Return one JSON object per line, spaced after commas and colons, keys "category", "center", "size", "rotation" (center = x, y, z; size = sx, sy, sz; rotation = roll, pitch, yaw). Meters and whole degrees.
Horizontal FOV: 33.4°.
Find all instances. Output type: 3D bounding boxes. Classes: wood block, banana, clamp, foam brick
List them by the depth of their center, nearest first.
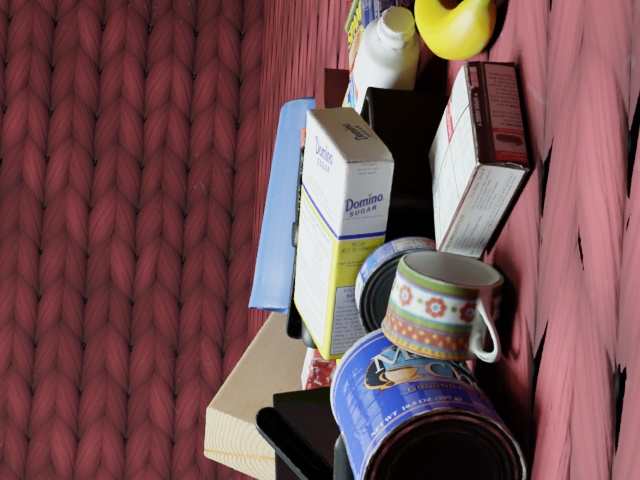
{"category": "banana", "center": [0.104, -0.174, 0.821], "size": [0.070, 0.037, 0.198], "rotation": [-65, 14, 10]}
{"category": "clamp", "center": [0.009, 0.209, 0.901], "size": [0.120, 0.039, 0.171], "rotation": [17, 134, 48]}
{"category": "clamp", "center": [-0.006, 0.001, 0.986], "size": [0.164, 0.036, 0.210], "rotation": [-149, 63, -81]}
{"category": "foam brick", "center": [0.036, -0.143, 1.122], "size": [0.053, 0.078, 0.051], "rotation": [110, 164, -64]}
{"category": "wood block", "center": [-0.044, 0.166, 1.229], "size": [0.205, 0.091, 0.090], "rotation": [-56, -19, -46]}

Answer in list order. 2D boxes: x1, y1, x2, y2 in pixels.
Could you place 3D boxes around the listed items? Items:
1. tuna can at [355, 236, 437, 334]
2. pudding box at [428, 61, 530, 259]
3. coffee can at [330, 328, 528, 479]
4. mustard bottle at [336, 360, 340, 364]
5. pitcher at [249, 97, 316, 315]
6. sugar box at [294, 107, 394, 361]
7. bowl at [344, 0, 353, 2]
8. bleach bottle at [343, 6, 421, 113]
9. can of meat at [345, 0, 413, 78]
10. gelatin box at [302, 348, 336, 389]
{"category": "tuna can", "center": [0.069, 0.041, 0.784], "size": [0.034, 0.086, 0.086], "rotation": [-101, 16, -68]}
{"category": "pudding box", "center": [0.106, -0.053, 0.730], "size": [0.113, 0.039, 0.090], "rotation": [102, 168, -57]}
{"category": "coffee can", "center": [0.066, 0.127, 0.702], "size": [0.140, 0.102, 0.103], "rotation": [-113, 27, -72]}
{"category": "mustard bottle", "center": [0.046, 0.151, 0.994], "size": [0.096, 0.058, 0.191], "rotation": [88, 178, -48]}
{"category": "pitcher", "center": [0.005, -0.031, 1.185], "size": [0.145, 0.149, 0.243], "rotation": [44, -129, -80]}
{"category": "sugar box", "center": [0.016, -0.005, 0.829], "size": [0.093, 0.048, 0.176], "rotation": [-121, 32, -53]}
{"category": "bowl", "center": [0.078, -0.250, 0.841], "size": [0.162, 0.055, 0.162], "rotation": [-59, 14, 25]}
{"category": "bleach bottle", "center": [0.052, -0.128, 0.983], "size": [0.251, 0.068, 0.102], "rotation": [102, 175, -61]}
{"category": "can of meat", "center": [0.060, -0.191, 1.053], "size": [0.102, 0.057, 0.084], "rotation": [115, 155, -69]}
{"category": "gelatin box", "center": [0.023, 0.127, 1.123], "size": [0.030, 0.073, 0.089], "rotation": [-97, 13, -47]}
